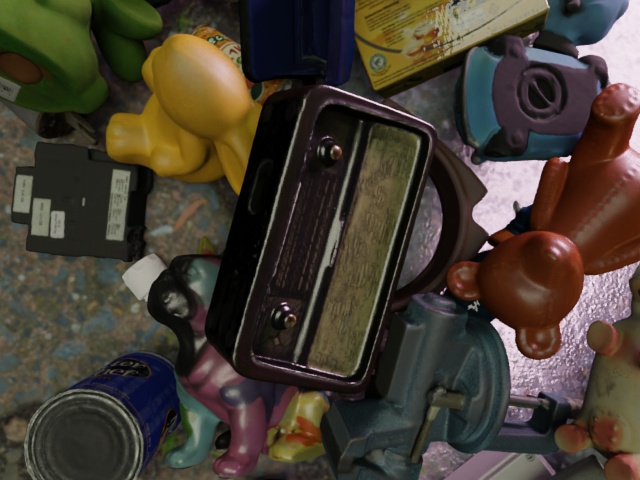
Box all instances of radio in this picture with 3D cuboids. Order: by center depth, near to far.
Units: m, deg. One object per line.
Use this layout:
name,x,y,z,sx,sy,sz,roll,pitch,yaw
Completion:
radio,-0.001,-0.001,0.433,0.131,0.073,0.229,15,89,-32

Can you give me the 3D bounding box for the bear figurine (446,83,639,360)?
bear figurine,0.206,-0.009,0.434,0.196,0.131,0.120,-38,68,-16

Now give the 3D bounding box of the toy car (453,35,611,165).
toy car,0.194,-0.128,0.523,0.162,0.103,0.109,-2,91,-15

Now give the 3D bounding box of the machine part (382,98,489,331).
machine part,0.047,-0.022,0.537,0.201,0.087,0.201,43,91,-1

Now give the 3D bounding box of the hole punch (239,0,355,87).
hole punch,-0.001,-0.193,0.468,0.092,0.116,0.142,10,115,28

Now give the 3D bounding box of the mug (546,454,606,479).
mug,0.233,0.266,0.489,0.107,0.081,0.109,-31,96,14

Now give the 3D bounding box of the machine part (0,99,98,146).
machine part,-0.316,-0.186,0.544,0.243,0.079,0.079,43,92,0

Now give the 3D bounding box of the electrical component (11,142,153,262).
electrical component,-0.248,-0.040,0.556,0.134,0.058,0.114,8,89,1

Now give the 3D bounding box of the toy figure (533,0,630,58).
toy figure,0.270,-0.261,0.531,0.089,0.082,0.180,31,94,-1

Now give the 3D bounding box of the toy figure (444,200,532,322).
toy figure,0.185,0.025,0.550,0.064,0.058,0.154,41,87,-6

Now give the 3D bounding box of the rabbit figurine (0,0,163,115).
rabbit figurine,-0.224,-0.207,0.477,0.159,0.121,0.170,20,60,-23

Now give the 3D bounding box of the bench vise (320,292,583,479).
bench vise,0.130,0.164,0.487,0.241,0.129,0.223,10,90,-15

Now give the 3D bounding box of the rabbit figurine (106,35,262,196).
rabbit figurine,-0.104,-0.103,0.466,0.162,0.173,0.122,38,71,-5

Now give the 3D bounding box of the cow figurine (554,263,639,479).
cow figurine,0.287,0.102,0.462,0.127,0.086,0.194,7,98,-38

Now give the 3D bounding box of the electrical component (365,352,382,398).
electrical component,0.068,0.162,0.563,0.078,0.045,0.102,-5,94,-27

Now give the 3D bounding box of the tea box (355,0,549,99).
tea box,0.118,-0.217,0.518,0.170,0.068,0.098,-19,91,20

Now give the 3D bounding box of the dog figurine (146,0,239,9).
dog figurine,-0.096,-0.281,0.542,0.191,0.172,0.121,17,106,32

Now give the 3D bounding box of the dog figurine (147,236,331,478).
dog figurine,-0.072,0.100,0.513,0.191,0.109,0.219,6,80,-43
